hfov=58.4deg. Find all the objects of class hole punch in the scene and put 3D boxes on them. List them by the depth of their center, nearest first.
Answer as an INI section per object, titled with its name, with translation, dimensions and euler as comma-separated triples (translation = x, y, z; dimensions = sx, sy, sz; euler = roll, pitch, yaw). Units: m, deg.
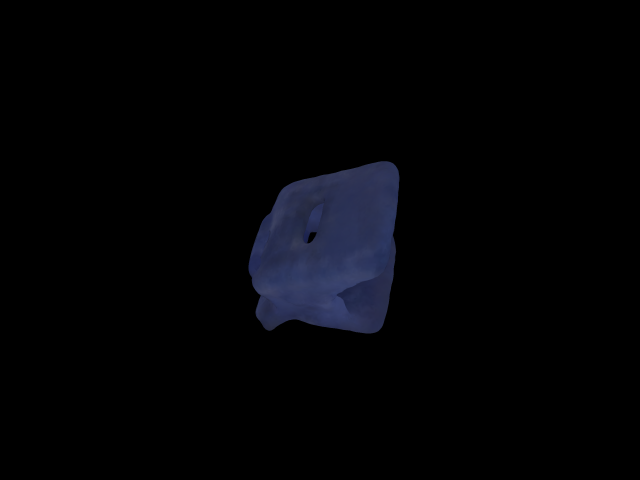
[hole punch]
translation = 0.004, 0.001, 0.400
dimensions = 0.101, 0.091, 0.108
euler = 7, 50, 6
